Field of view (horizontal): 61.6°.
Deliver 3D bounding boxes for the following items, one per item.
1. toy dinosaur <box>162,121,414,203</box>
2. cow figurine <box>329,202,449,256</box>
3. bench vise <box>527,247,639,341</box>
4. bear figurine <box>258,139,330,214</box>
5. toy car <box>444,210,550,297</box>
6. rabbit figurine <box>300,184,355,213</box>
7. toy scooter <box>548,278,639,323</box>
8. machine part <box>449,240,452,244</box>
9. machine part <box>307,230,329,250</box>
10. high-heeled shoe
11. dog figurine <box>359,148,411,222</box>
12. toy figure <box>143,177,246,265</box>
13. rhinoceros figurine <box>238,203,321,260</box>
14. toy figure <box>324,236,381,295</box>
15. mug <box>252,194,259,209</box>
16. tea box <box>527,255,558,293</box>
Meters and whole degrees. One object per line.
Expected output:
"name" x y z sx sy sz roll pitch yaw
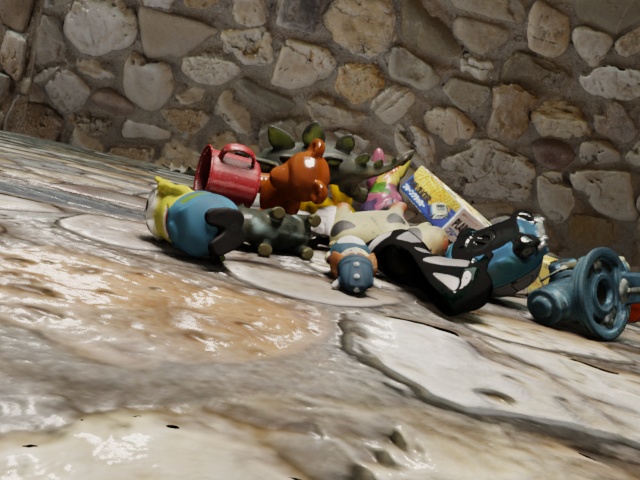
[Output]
"toy dinosaur" -0.053 -0.139 1.036 0.472 0.105 0.198 -8 -27 5
"cow figurine" 0.108 0.000 0.866 0.195 0.085 0.127 2 42 21
"bench vise" 0.406 0.065 0.714 0.223 0.128 0.241 0 -5 -34
"bear figurine" -0.065 -0.085 0.876 0.132 0.120 0.196 1 -12 -18
"toy car" 0.274 0.031 0.809 0.162 0.102 0.109 -26 28 28
"rabbit figurine" 0.012 -0.068 1.174 0.173 0.162 0.122 32 -2 13
"toy scooter" 0.479 0.096 0.898 0.184 0.075 0.135 14 5 -38
"machine part" 0.244 0.016 1.105 0.079 0.079 0.243 15 7 18
"machine part" -0.002 -0.003 0.962 0.139 0.039 0.084 6 4 -36
"high-heeled shoe" 0.115 0.051 0.710 0.249 0.086 0.145 -4 24 43
"dog figurine" 0.148 -0.084 1.161 0.108 0.219 0.192 8 7 -16
"toy figure" -0.148 -0.021 0.644 0.089 0.082 0.180 22 -6 -42
"rhinoceros figurine" -0.089 -0.022 0.784 0.190 0.073 0.112 9 9 -36
"toy figure" 0.039 0.030 0.681 0.064 0.057 0.154 -26 9 2
"mug" -0.141 -0.079 1.209 0.107 0.080 0.109 2 9 15
"tea box" 0.418 0.066 1.016 0.098 0.068 0.169 28 13 39
